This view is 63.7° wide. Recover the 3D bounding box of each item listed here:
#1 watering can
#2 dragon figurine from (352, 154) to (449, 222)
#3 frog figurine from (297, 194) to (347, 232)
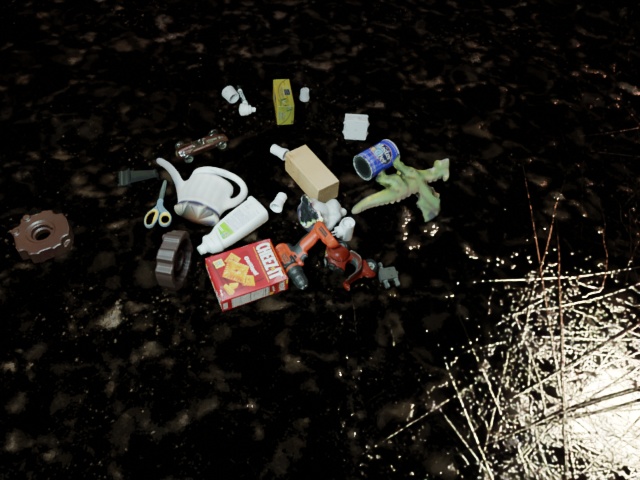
[{"bbox_3d":[-0.423,-0.166,1.740,0.348,0.101,0.230,14,54,5],"label":"watering can"},{"bbox_3d":[0.317,-0.163,1.811,0.244,0.120,0.416,37,67,12],"label":"dragon figurine"},{"bbox_3d":[0.005,-0.088,1.739,0.139,0.121,0.160,37,23,30],"label":"frog figurine"}]
